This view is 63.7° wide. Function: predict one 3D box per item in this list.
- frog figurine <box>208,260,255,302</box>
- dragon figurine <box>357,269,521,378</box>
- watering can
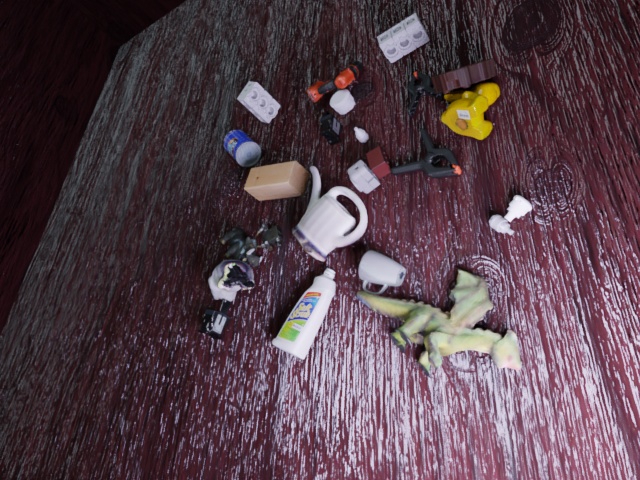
[{"bbox_3d":[-0.287,0.129,1.637,0.157,0.138,0.123,-33,77,61],"label":"frog figurine"},{"bbox_3d":[0.278,0.166,1.181,0.244,0.119,0.417,-37,45,-9],"label":"dragon figurine"},{"bbox_3d":[0.005,-0.078,1.545,0.224,0.102,0.354,-47,44,3],"label":"watering can"}]
